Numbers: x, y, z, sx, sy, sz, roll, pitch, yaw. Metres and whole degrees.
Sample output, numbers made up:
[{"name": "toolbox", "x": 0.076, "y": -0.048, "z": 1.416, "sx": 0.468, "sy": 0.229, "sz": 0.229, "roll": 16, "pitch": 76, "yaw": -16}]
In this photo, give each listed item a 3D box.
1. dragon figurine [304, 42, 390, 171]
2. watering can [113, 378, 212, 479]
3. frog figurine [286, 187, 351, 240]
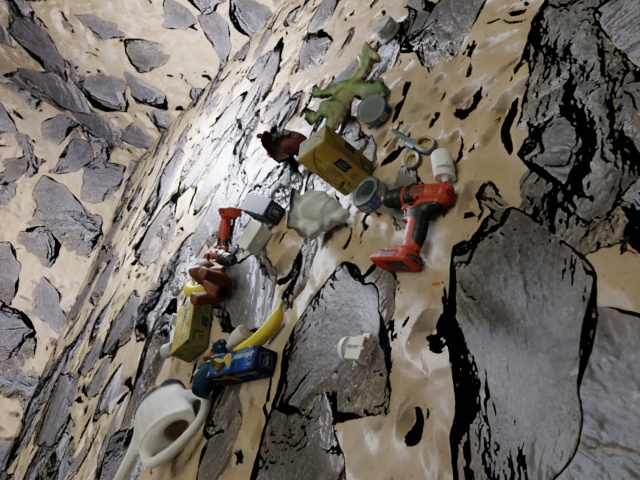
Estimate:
[{"name": "dragon figurine", "x": 0.087, "y": -0.390, "z": 1.484, "sx": 0.241, "sy": 0.121, "sz": 0.417, "roll": -8, "pitch": 62, "yaw": 43}, {"name": "watering can", "x": -0.423, "y": 0.488, "z": 1.288, "sx": 0.349, "sy": 0.102, "sz": 0.227, "roll": -39, "pitch": 30, "yaw": -9}, {"name": "frog figurine", "x": 0.004, "y": -0.065, "z": 1.293, "sx": 0.159, "sy": 0.120, "sz": 0.141, "roll": 3, "pitch": 46, "yaw": 16}]
